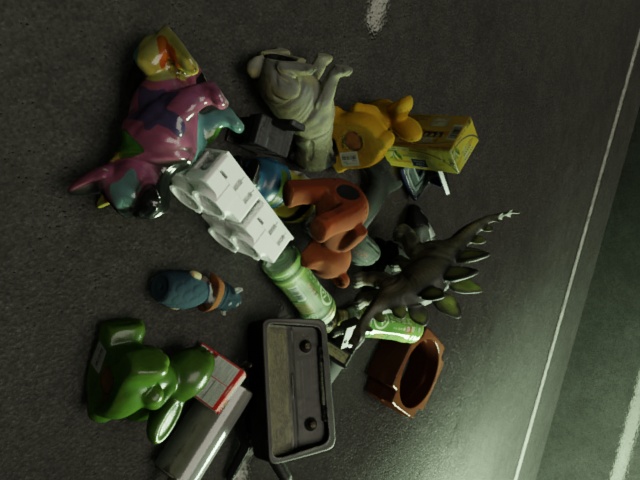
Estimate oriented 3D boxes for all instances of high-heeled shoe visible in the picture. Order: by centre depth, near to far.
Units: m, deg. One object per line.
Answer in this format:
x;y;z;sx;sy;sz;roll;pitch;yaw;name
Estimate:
0.253;0.013;1.294;0.248;0.086;0.145;40;39;-65;high-heeled shoe

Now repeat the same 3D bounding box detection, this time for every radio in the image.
-0.050;0.249;0.919;0.131;0.073;0.229;3;78;-31;radio

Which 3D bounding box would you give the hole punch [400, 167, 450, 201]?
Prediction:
0.235;-0.161;1.199;0.142;0.092;0.116;56;30;-39;hole punch

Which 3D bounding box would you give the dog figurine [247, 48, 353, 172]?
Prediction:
-0.044;-0.197;0.862;0.172;0.121;0.190;3;120;-18;dog figurine

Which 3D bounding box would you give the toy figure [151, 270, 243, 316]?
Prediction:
-0.180;0.077;0.810;0.154;0.064;0.058;18;51;-54;toy figure

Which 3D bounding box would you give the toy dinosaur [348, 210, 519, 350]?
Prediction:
0.221;0.055;1.058;0.471;0.199;0.104;-43;139;-28;toy dinosaur

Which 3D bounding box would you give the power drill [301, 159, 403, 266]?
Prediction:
0.071;-0.061;1.036;0.231;0.086;0.207;42;66;-48;power drill

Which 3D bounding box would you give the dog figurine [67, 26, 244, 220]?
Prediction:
-0.219;-0.133;0.669;0.219;0.191;0.108;-39;171;-5;dog figurine

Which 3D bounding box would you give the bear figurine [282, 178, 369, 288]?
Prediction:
0.002;-0.003;0.862;0.132;0.120;0.195;-16;144;-34;bear figurine

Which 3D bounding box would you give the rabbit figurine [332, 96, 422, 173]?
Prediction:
0.101;-0.217;0.988;0.173;0.162;0.121;-51;124;-50;rabbit figurine

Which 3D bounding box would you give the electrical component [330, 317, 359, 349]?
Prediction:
0.054;0.184;1.052;0.094;0.021;0.063;-11;127;-39;electrical component

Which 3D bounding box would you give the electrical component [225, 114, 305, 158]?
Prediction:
-0.077;-0.156;0.810;0.074;0.119;0.047;17;88;-52;electrical component

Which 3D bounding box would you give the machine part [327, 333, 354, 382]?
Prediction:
0.008;0.262;1.075;0.084;0.039;0.139;30;85;-7;machine part

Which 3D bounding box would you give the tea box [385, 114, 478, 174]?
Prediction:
0.220;-0.198;1.091;0.098;0.170;0.068;-55;134;-20;tea box

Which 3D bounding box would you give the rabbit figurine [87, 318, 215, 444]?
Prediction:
-0.223;0.200;0.750;0.170;0.121;0.159;10;100;-47;rabbit figurine

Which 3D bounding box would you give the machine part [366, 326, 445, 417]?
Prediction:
0.207;0.307;1.295;0.200;0.087;0.201;45;66;-46;machine part

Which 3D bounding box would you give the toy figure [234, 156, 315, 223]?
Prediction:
-0.073;-0.081;0.865;0.089;0.082;0.180;-53;151;15;toy figure

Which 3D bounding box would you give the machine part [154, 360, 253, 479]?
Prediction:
-0.184;0.299;0.859;0.243;0.079;0.079;-58;137;-20;machine part

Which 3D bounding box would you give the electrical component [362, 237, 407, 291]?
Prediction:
0.146;0.076;1.178;0.114;0.058;0.134;30;78;-46;electrical component
